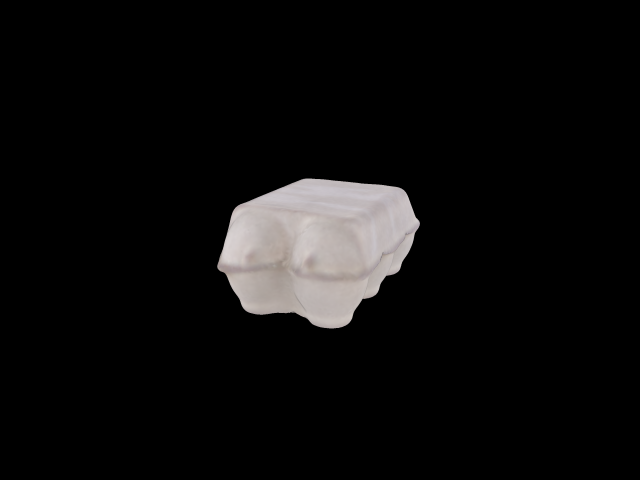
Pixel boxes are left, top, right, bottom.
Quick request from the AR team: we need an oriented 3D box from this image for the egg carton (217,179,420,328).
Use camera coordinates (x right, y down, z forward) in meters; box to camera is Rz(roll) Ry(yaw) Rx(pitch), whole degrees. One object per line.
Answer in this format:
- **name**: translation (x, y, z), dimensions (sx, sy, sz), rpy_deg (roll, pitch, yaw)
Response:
- **egg carton**: translation (0.004, 0.001, 0.400), dimensions (0.107, 0.069, 0.151), rpy_deg (8, 20, 23)
